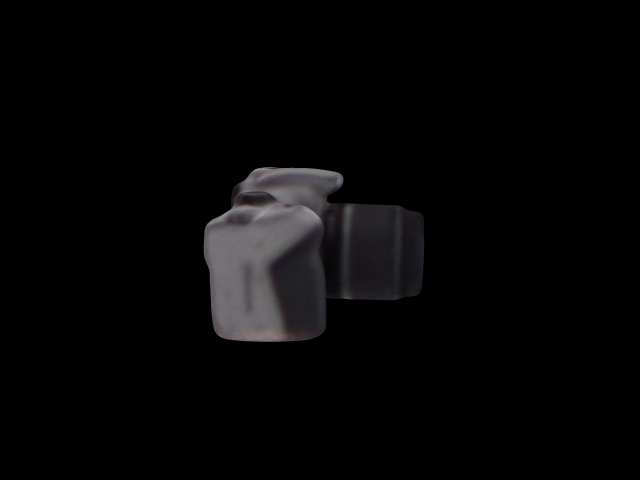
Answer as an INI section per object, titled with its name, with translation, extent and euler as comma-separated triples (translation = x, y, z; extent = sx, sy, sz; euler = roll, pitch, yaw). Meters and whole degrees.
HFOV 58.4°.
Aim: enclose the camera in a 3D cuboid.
[camera]
translation = 0.004, 0.001, 0.400
extent = 0.136, 0.101, 0.143
euler = 1, 11, 7
